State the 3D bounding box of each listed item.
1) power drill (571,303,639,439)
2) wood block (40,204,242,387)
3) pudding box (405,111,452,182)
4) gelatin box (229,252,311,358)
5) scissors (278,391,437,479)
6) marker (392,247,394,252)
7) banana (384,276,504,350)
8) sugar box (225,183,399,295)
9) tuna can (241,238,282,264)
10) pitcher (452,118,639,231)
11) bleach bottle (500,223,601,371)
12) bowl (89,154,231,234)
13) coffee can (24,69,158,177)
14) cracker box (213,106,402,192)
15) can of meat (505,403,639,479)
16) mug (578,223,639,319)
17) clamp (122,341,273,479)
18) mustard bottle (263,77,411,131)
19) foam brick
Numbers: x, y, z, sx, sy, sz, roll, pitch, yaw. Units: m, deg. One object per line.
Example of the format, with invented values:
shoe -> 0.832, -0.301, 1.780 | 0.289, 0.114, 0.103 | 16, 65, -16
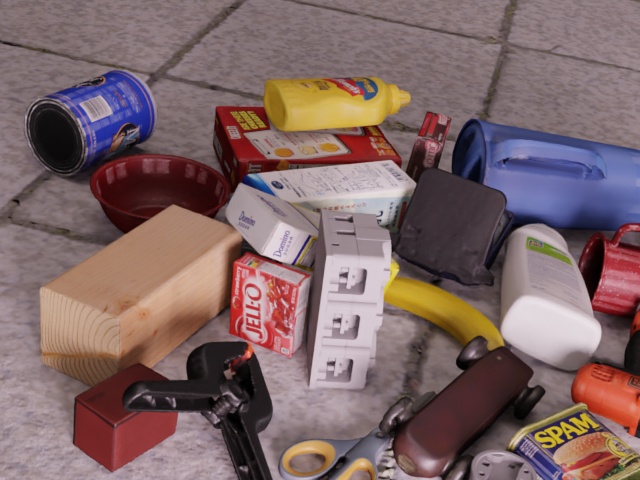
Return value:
power drill -> 0.362, 0.139, 1.066 | 0.185, 0.057, 0.187 | 21, 32, 21
wood block -> -0.170, 0.053, 1.046 | 0.091, 0.090, 0.205 | 20, 32, 21
pudding box -> 0.132, -0.096, 1.359 | 0.039, 0.114, 0.090 | 20, 31, 5
gelatin box -> -0.051, 0.065, 1.055 | 0.073, 0.089, 0.030 | 20, 33, 20
scissors -> 0.032, 0.176, 0.957 | 0.096, 0.016, 0.201 | 17, 30, 15
marker -> 0.049, 0.023, 1.225 | 0.020, 0.020, 0.120 | 27, 34, 29
banana -> 0.131, 0.084, 1.123 | 0.069, 0.037, 0.198 | -11, 35, -35
sugar box -> -0.008, 0.002, 1.111 | 0.175, 0.048, 0.093 | 18, 17, -38
tuna can -> -0.084, 0.027, 1.169 | 0.086, 0.034, 0.086 | 6, 30, -4
pitcher -> 0.296, -0.077, 1.348 | 0.242, 0.145, 0.149 | 5, 28, -11
bleach bottle -> 0.255, 0.046, 1.196 | 0.102, 0.068, 0.250 | 25, 26, 0
bowl -> -0.186, -0.041, 1.239 | 0.162, 0.055, 0.162 | 6, 30, -4
coffee can -> -0.289, -0.151, 1.356 | 0.103, 0.103, 0.140 | 22, 33, 23
cracker box -> -0.020, -0.111, 1.391 | 0.213, 0.072, 0.164 | -2, 31, -16
can of meat -> 0.224, 0.198, 0.929 | 0.101, 0.057, 0.084 | -14, 39, -33
mug -> 0.342, 0.034, 1.189 | 0.081, 0.117, 0.093 | 13, 25, -3
clamp -> -0.090, 0.137, 0.913 | 0.164, 0.036, 0.210 | 44, 18, -17
mustard bottle -> 0.029, -0.180, 1.387 | 0.191, 0.058, 0.096 | -6, 30, -22
foam brick -> -0.166, 0.150, 0.915 | 0.053, 0.051, 0.078 | 26, 34, 30
